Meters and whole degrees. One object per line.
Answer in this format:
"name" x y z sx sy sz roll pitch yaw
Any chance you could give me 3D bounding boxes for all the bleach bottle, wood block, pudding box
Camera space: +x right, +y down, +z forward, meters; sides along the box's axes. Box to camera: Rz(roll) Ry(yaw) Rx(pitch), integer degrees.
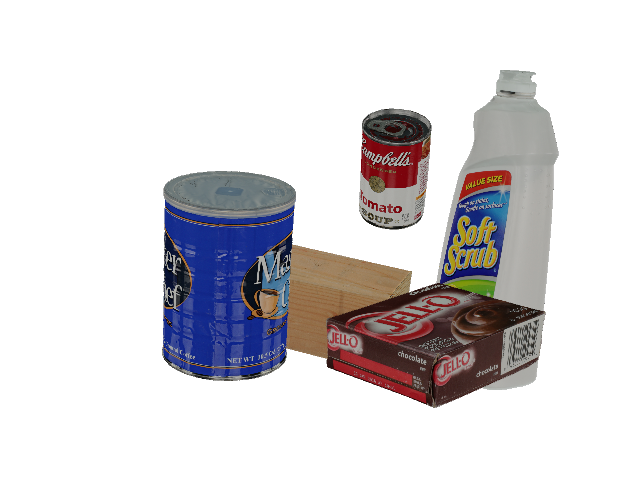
"bleach bottle" 0.141 -0.012 0.868 0.067 0.251 0.103 -5 15 -33
"wood block" -0.014 0.066 1.181 0.206 0.091 0.090 13 22 17
"pudding box" 0.073 0.063 0.674 0.113 0.039 0.090 -12 20 -43

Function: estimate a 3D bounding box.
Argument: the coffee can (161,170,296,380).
"coffee can" -0.074 0.026 0.847 0.103 0.140 0.103 3 19 -1

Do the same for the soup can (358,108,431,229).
"soup can" 0.073 -0.071 1.063 0.068 0.102 0.068 1 36 -1
